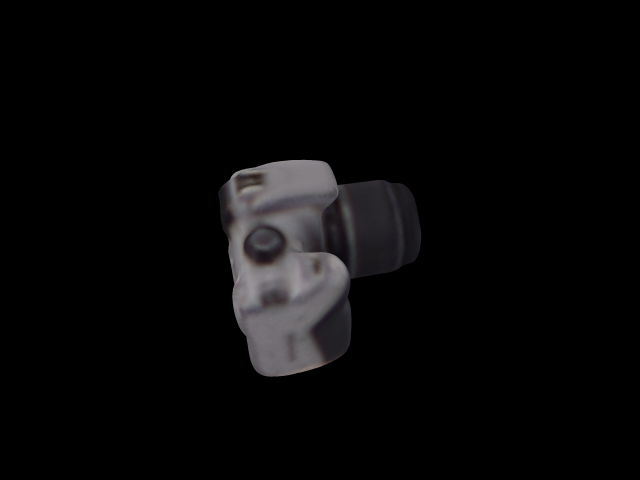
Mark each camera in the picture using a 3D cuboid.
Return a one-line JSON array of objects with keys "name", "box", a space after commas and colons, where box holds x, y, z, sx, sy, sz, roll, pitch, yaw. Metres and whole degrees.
[{"name": "camera", "box": [0.004, 0.001, 0.400, 0.137, 0.101, 0.143, -9, 46, -8]}]
